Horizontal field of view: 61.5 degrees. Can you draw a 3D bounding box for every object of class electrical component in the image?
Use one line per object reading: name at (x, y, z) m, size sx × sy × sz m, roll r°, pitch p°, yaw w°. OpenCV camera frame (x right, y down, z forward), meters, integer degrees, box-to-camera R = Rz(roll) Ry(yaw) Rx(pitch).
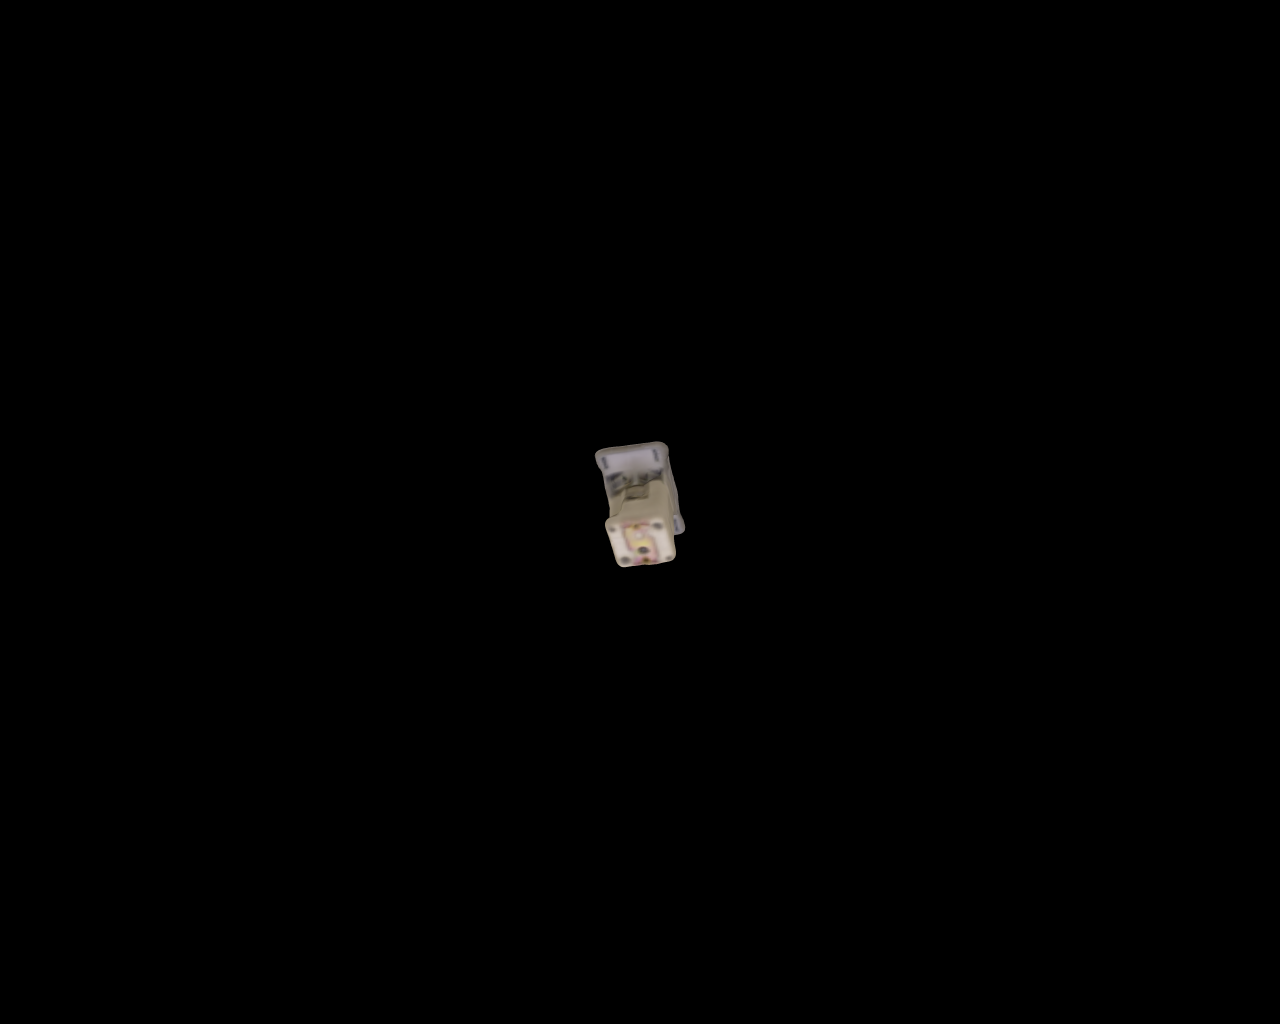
electrical component at (0.001, -0.003, 0.650) m, size 0.042 × 0.064 × 0.080 m, roll -8°, pitch -43°, yaw 9°
